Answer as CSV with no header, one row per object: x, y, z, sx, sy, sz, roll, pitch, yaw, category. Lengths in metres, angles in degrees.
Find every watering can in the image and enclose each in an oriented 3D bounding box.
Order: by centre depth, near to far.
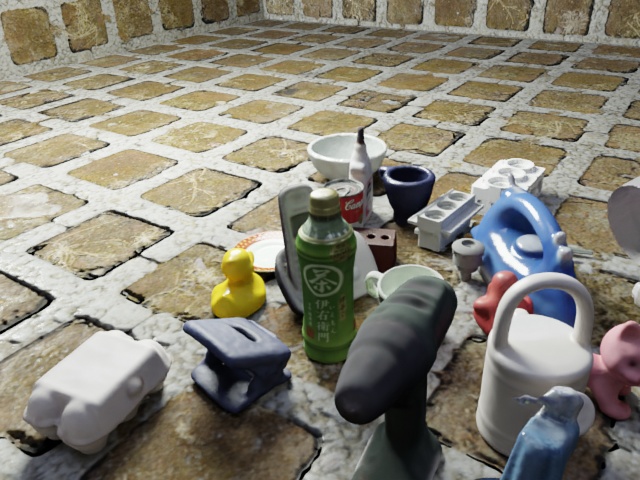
0.218,0.122,0.563,0.101,0.194,0.172,-12,31,-17,watering can

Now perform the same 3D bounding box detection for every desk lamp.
0.472,0.002,0.738,0.203,0.214,0.117,-13,31,-18,desk lamp

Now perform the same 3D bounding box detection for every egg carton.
-0.244,0.166,0.644,0.107,0.069,0.150,10,32,21,egg carton

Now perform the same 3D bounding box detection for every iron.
0.304,0.013,0.803,0.118,0.141,0.258,-6,30,-6,iron

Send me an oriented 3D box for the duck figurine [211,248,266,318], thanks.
-0.118,0.055,0.814,0.077,0.086,0.105,7,31,16,duck figurine

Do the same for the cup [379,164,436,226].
0.148,-0.080,1.025,0.092,0.095,0.117,-24,36,-33,cup

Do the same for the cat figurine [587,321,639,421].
0.314,0.127,0.625,0.127,0.118,0.067,11,32,23,cat figurine

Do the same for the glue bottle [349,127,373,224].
0.072,-0.116,1.015,0.037,0.173,0.078,5,30,13,glue bottle

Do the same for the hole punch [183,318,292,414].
-0.097,0.129,0.677,0.101,0.091,0.108,-27,38,-37,hole punch

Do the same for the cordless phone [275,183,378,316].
0.007,0.003,0.797,0.148,0.185,0.093,-20,34,-28,cordless phone

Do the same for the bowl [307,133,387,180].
0.057,-0.164,1.200,0.167,0.075,0.167,-2,29,1,bowl

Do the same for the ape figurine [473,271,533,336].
0.238,0.080,0.739,0.077,0.092,0.076,5,30,13,ape figurine

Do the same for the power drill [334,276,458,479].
0.072,0.143,0.522,0.075,0.209,0.230,10,32,21,power drill

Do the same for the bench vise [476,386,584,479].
0.134,0.217,0.374,0.121,0.220,0.208,9,31,19,bench vise
